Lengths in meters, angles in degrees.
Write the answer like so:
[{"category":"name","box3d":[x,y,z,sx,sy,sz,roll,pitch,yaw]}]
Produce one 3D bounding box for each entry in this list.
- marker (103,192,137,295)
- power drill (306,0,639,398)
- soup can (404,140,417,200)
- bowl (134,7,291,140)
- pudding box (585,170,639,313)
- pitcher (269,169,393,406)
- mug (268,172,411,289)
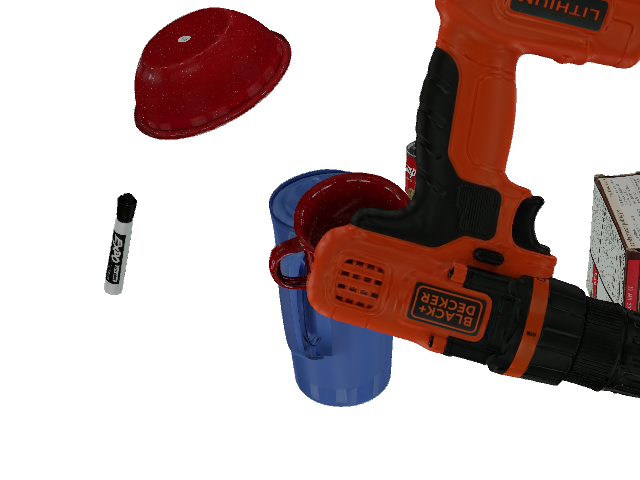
[{"category":"marker","box3d":[-0.199,0.004,1.063,0.020,0.121,0.020,11,36,-8]},{"category":"power drill","box3d":[0.101,-0.028,0.505,0.184,0.188,0.057,15,5,0]},{"category":"soup can","box3d":[0.133,-0.061,1.259,0.068,0.102,0.068,0,27,0]},{"category":"bowl","box3d":[-0.111,-0.164,0.976,0.162,0.055,0.162,-18,38,14]},{"category":"pudding box","box3d":[0.202,0.018,0.692,0.039,0.090,0.113,-2,28,2]},{"category":"pitcher","box3d":[0.014,0.060,1.129,0.149,0.243,0.145,-13,33,-15]},{"category":"mug","box3d":[0.017,0.011,0.842,0.117,0.093,0.081,-17,-39,-8]}]
